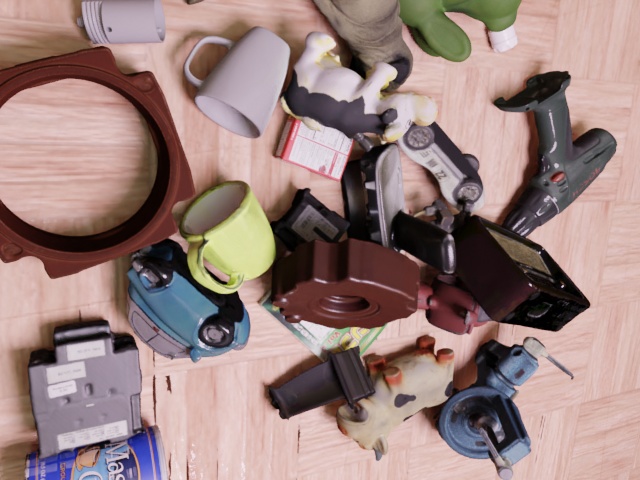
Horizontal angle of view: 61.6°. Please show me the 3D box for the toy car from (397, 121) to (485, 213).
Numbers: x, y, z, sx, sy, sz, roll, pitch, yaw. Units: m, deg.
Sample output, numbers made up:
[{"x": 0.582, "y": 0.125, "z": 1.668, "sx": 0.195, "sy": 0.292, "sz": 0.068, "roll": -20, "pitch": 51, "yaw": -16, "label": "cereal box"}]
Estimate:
[{"x": 0.161, "y": -0.115, "z": 0.728, "sx": 0.056, "sy": 0.073, "sz": 0.201, "roll": -30, "pitch": 123, "yaw": 33, "label": "toy car"}]

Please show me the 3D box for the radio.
[{"x": 0.281, "y": 0.054, "z": 0.757, "sx": 0.229, "sy": 0.131, "sz": 0.073, "roll": 14, "pitch": 126, "yaw": -43, "label": "radio"}]

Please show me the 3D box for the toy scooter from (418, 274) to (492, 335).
[{"x": 0.203, "y": 0.092, "z": 0.767, "sx": 0.184, "sy": 0.135, "sz": 0.075, "roll": 7, "pitch": 98, "yaw": -28, "label": "toy scooter"}]

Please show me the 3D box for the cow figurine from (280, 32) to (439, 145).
[{"x": 0.044, "y": -0.151, "z": 0.602, "sx": 0.167, "sy": 0.068, "sz": 0.098, "roll": 28, "pitch": 89, "yaw": 4, "label": "cow figurine"}]

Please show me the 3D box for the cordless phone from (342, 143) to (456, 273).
[{"x": 0.103, "y": -0.039, "z": 0.658, "sx": 0.089, "sy": 0.184, "sz": 0.146, "roll": -13, "pitch": 108, "yaw": -18, "label": "cordless phone"}]

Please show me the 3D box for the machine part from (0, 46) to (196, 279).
[{"x": -0.242, "y": -0.077, "z": 0.538, "sx": 0.201, "sy": 0.087, "sz": 0.201, "roll": -23, "pitch": 113, "yaw": -20, "label": "machine part"}]

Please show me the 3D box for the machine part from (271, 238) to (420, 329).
[{"x": 0.030, "y": 0.059, "z": 0.642, "sx": 0.179, "sy": 0.179, "sz": 0.056, "roll": 19, "pitch": 59, "yaw": -28, "label": "machine part"}]

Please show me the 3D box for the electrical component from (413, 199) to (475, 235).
[{"x": 0.168, "y": -0.014, "z": 0.750, "sx": 0.078, "sy": 0.045, "sz": 0.102, "roll": -22, "pitch": 142, "yaw": -18, "label": "electrical component"}]

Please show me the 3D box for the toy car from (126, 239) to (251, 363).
[{"x": -0.162, "y": 0.080, "z": 0.609, "sx": 0.161, "sy": 0.109, "sz": 0.103, "roll": 42, "pitch": 101, "yaw": -19, "label": "toy car"}]

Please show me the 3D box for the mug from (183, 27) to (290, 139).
[{"x": -0.089, "y": -0.184, "z": 0.596, "sx": 0.109, "sy": 0.081, "sz": 0.107, "roll": 31, "pitch": 76, "yaw": -12, "label": "mug"}]

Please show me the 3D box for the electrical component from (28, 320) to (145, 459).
[{"x": -0.259, "y": 0.160, "z": 0.600, "sx": 0.115, "sy": 0.058, "sz": 0.134, "roll": -4, "pitch": 97, "yaw": -27, "label": "electrical component"}]

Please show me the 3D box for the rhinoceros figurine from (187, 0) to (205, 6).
[{"x": -0.130, "y": -0.304, "z": 0.542, "sx": 0.190, "sy": 0.073, "sz": 0.112, "roll": -28, "pitch": 114, "yaw": -17, "label": "rhinoceros figurine"}]

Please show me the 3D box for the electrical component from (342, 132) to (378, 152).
[{"x": 0.040, "y": -0.156, "z": 0.662, "sx": 0.094, "sy": 0.021, "sz": 0.063, "roll": 46, "pitch": 53, "yaw": -11, "label": "electrical component"}]

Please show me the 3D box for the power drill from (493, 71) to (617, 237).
[{"x": 0.336, "y": -0.130, "z": 0.807, "sx": 0.232, "sy": 0.086, "sz": 0.207, "roll": -35, "pitch": 111, "yaw": -8, "label": "power drill"}]

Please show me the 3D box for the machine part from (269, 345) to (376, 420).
[{"x": 0.001, "y": 0.200, "z": 0.729, "sx": 0.139, "sy": 0.039, "sz": 0.084, "roll": -19, "pitch": 80, "yaw": -5, "label": "machine part"}]

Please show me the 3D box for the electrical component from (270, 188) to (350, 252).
[{"x": -0.001, "y": -0.002, "z": 0.682, "sx": 0.119, "sy": 0.048, "sz": 0.075, "roll": 44, "pitch": 79, "yaw": -15, "label": "electrical component"}]

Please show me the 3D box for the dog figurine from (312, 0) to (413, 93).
[{"x": 0.064, "y": -0.256, "z": 0.597, "sx": 0.121, "sy": 0.172, "sz": 0.190, "roll": -43, "pitch": 110, "yaw": 1, "label": "dog figurine"}]

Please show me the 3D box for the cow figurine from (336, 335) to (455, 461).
[{"x": 0.109, "y": 0.233, "z": 0.788, "sx": 0.195, "sy": 0.086, "sz": 0.127, "roll": -17, "pitch": 107, "yaw": -25, "label": "cow figurine"}]

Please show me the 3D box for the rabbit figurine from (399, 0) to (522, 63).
[{"x": 0.156, "y": -0.309, "z": 0.676, "sx": 0.170, "sy": 0.121, "sz": 0.158, "roll": -12, "pitch": 116, "yaw": -4, "label": "rabbit figurine"}]

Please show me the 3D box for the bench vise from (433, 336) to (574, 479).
[{"x": 0.264, "y": 0.250, "z": 0.788, "sx": 0.223, "sy": 0.240, "sz": 0.129, "roll": -39, "pitch": 96, "yaw": 14, "label": "bench vise"}]
